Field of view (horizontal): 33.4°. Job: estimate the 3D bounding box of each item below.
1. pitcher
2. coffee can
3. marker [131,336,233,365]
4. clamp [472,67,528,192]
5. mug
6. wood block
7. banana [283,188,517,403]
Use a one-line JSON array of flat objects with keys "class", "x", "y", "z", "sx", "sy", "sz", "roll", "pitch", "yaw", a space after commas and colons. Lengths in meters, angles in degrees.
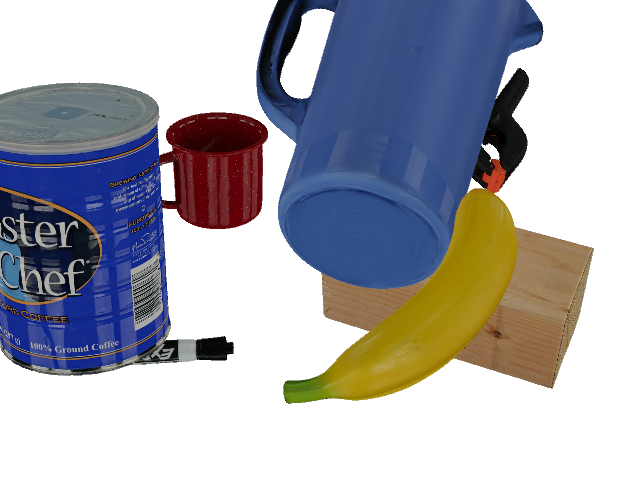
[{"class": "pitcher", "x": 0.043, "y": -0.093, "z": 0.714, "sx": 0.149, "sy": 0.242, "sz": 0.145, "roll": -21, "pitch": -52, "yaw": 40}, {"class": "coffee can", "x": -0.141, "y": -0.009, "z": 0.614, "sx": 0.103, "sy": 0.140, "sz": 0.103, "roll": 0, "pitch": 25, "yaw": 0}, {"class": "marker", "x": -0.127, "y": 0.086, "z": 0.820, "sx": 0.121, "sy": 0.020, "sz": 0.020, "roll": -3, "pitch": 0, "yaw": -2}, {"class": "clamp", "x": 0.145, "y": -0.117, "z": 1.033, "sx": 0.120, "sy": 0.039, "sz": 0.171, "roll": 3, "pitch": 44, "yaw": 4}, {"class": "mug", "x": -0.105, "y": -0.060, "z": 0.983, "sx": 0.117, "sy": 0.081, "sz": 0.093, "roll": -15, "pitch": 34, "yaw": -26}, {"class": "wood block", "x": 0.112, "y": 0.037, "z": 0.903, "sx": 0.206, "sy": 0.091, "sz": 0.090, "roll": 17, "pitch": 48, "yaw": 18}, {"class": "banana", "x": 0.062, "y": 0.025, "z": 0.563, "sx": 0.070, "sy": 0.037, "sz": 0.197, "roll": 17, "pitch": 41, "yaw": 33}]
